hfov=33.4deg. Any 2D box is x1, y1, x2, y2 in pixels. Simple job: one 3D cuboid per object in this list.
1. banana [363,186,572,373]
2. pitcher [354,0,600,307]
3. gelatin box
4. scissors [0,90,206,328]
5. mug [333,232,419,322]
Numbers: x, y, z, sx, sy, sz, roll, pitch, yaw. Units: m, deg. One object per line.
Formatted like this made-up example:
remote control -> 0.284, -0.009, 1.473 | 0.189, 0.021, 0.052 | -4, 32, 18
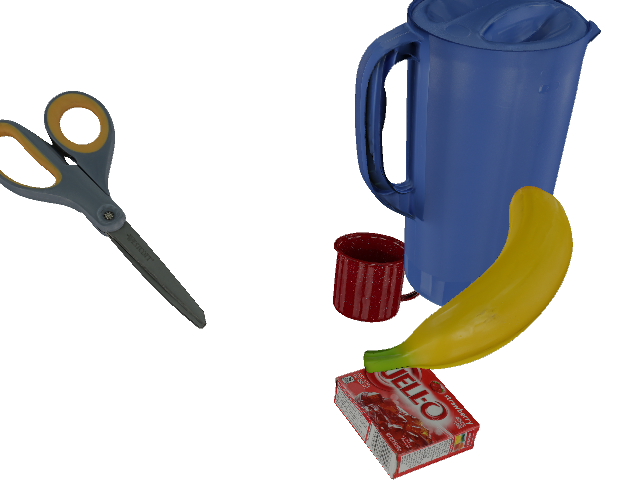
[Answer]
banana -> 0.101, 0.017, 0.594 | 0.070, 0.037, 0.197 | 15, 36, 32
pitcher -> 0.116, -0.066, 0.829 | 0.149, 0.243, 0.144 | 16, 35, 20
gelatin box -> 0.062, 0.128, 0.796 | 0.073, 0.030, 0.089 | -14, 41, -26
scissors -> -0.130, -0.031, 0.692 | 0.202, 0.096, 0.016 | 31, -27, 12
mug -> 0.070, 0.046, 1.283 | 0.117, 0.081, 0.093 | 1, 23, -10
